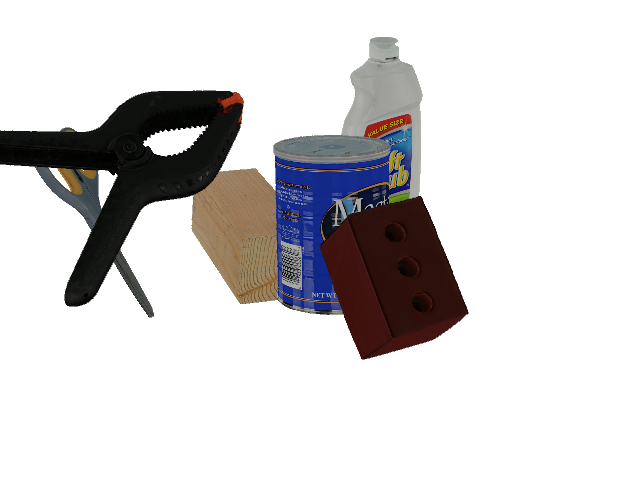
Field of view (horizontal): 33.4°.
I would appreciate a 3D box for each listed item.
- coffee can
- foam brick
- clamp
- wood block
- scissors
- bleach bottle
[{"bbox_3d":[0.011,-0.017,0.949,0.103,0.140,0.103,-1,15,0],"label":"coffee can"},{"bbox_3d":[0.042,0.023,0.630,0.052,0.078,0.051,-15,-14,-26],"label":"foam brick"},{"bbox_3d":[-0.139,-0.048,0.783,0.209,0.165,0.036,-24,-25,-23],"label":"clamp"},{"bbox_3d":[-0.091,-0.010,1.351,0.090,0.090,0.206,-6,27,-22],"label":"wood block"},{"bbox_3d":[-0.208,-0.027,1.018,0.016,0.201,0.096,-24,26,20],"label":"scissors"},{"bbox_3d":[0.058,-0.093,1.154,0.102,0.251,0.068,-3,25,-7],"label":"bleach bottle"}]
